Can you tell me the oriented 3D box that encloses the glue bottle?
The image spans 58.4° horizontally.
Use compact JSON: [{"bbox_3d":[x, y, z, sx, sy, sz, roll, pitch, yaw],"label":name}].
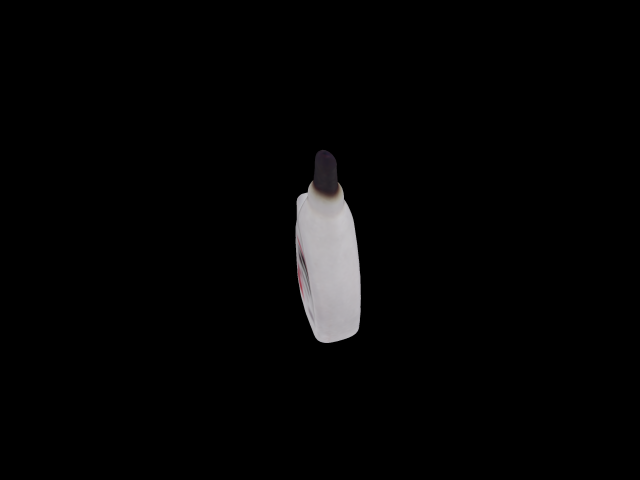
[{"bbox_3d":[0.004,0.001,0.400,0.037,0.173,0.078,-15,54,-11],"label":"glue bottle"}]
